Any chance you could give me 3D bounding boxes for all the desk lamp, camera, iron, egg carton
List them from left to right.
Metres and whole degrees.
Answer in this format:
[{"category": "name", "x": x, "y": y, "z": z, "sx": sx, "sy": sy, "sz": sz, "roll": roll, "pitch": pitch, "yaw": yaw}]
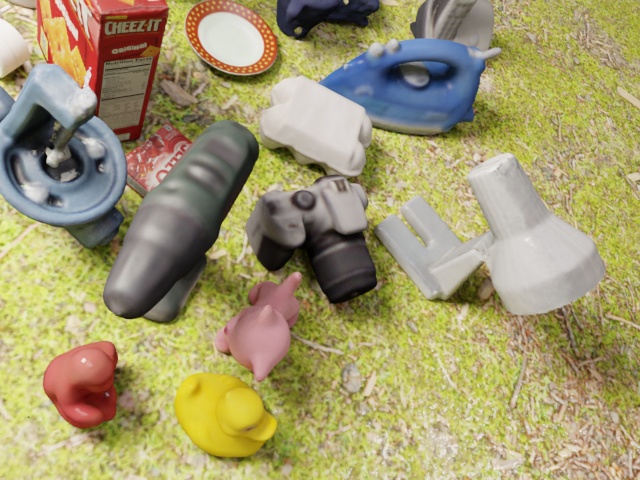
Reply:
[{"category": "egg carton", "x": -0.003, "y": -0.146, "z": 0.754, "sx": 0.150, "sy": 0.069, "sz": 0.107, "roll": 23, "pitch": 59, "yaw": -13}, {"category": "camera", "x": 0.006, "y": 0.002, "z": 0.668, "sx": 0.143, "sy": 0.100, "sz": 0.137, "roll": -13, "pitch": 72, "yaw": -29}, {"category": "iron", "x": 0.126, "y": -0.238, "z": 0.815, "sx": 0.259, "sy": 0.141, "sz": 0.118, "roll": -2, "pitch": 67, "yaw": -26}, {"category": "desk lamp", "x": 0.199, "y": 0.003, "z": 0.691, "sx": 0.118, "sy": 0.213, "sz": 0.203, "roll": -38, "pitch": 85, "yaw": -33}]

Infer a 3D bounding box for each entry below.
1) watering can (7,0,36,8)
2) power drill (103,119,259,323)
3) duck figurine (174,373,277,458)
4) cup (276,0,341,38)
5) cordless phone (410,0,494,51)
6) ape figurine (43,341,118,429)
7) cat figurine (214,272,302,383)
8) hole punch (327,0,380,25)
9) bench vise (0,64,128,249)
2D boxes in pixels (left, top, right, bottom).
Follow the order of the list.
[{"category": "watering can", "x": -0.321, "y": -0.369, "z": 0.637, "sx": 0.173, "sy": 0.193, "sz": 0.101, "roll": -32, "pitch": 82, "yaw": -33}, {"category": "power drill", "x": -0.136, "y": 0.001, "z": 0.538, "sx": 0.076, "sy": 0.208, "sz": 0.230, "roll": 29, "pitch": 57, "yaw": -9}, {"category": "duck figurine", "x": -0.088, "y": 0.165, "z": 0.556, "sx": 0.104, "sy": 0.086, "sz": 0.077, "roll": 35, "pitch": 57, "yaw": -6}, {"category": "cup", "x": -0.030, "y": -0.327, "z": 0.813, "sx": 0.092, "sy": 0.094, "sz": 0.118, "roll": 30, "pitch": 57, "yaw": -9}, {"category": "cordless phone", "x": 0.241, "y": -0.369, "z": 0.906, "sx": 0.148, "sy": 0.184, "sz": 0.094, "roll": -13, "pitch": 72, "yaw": -29}, {"category": "ape figurine", "x": -0.208, "y": 0.124, "z": 0.515, "sx": 0.076, "sy": 0.092, "sz": 0.078, "roll": 32, "pitch": 57, "yaw": -8}, {"category": "cat figurine", "x": -0.055, "y": 0.086, "z": 0.590, "sx": 0.067, "sy": 0.117, "sz": 0.128, "roll": 36, "pitch": 57, "yaw": -5}, {"category": "hole punch", "x": 0.046, "y": -0.404, "z": 0.887, "sx": 0.101, "sy": 0.091, "sz": 0.108, "roll": -3, "pitch": 68, "yaw": -26}, {"category": "bench vise", "x": -0.268, "y": -0.094, "z": 0.515, "sx": 0.208, "sy": 0.219, "sz": 0.121, "roll": 25, "pitch": 58, "yaw": -12}]
